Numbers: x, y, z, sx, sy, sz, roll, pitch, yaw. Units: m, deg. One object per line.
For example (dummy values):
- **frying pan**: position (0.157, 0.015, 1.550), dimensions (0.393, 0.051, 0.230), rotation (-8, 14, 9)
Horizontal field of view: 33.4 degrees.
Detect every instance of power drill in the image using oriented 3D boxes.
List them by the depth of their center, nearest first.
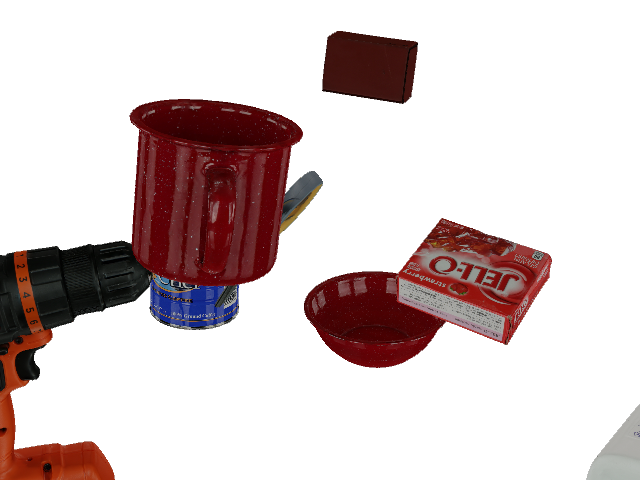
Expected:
- **power drill**: position (-0.189, 0.094, 0.700), dimensions (0.184, 0.188, 0.057), rotation (-11, 26, -8)

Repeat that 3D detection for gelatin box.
- **gelatin box**: position (0.109, 0.027, 0.758), dimensions (0.089, 0.030, 0.073), rotation (20, 46, 24)

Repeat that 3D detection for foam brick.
- **foam brick**: position (0.045, -0.159, 0.974), dimensions (0.078, 0.051, 0.053), rotation (11, 19, 11)

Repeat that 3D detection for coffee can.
- **coffee can**: position (-0.140, 0.015, 1.197), dimensions (0.103, 0.140, 0.103), rotation (3, 24, -1)

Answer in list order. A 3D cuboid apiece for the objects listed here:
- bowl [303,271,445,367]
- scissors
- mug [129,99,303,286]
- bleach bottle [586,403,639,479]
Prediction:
- **bowl**: position (0.062, 0.095, 1.192), dimensions (0.162, 0.055, 0.162), rotation (0, 27, 0)
- **scissors**: position (-0.065, 0.015, 0.902), dimensions (0.202, 0.016, 0.096), rotation (-49, -10, 35)
- **mug**: position (-0.058, -0.022, 0.576), dimensions (0.093, 0.081, 0.117), rotation (3, 21, -14)
- **bleach bottle**: position (0.249, 0.106, 0.628), dimensions (0.103, 0.068, 0.250), rotation (19, 29, 32)
